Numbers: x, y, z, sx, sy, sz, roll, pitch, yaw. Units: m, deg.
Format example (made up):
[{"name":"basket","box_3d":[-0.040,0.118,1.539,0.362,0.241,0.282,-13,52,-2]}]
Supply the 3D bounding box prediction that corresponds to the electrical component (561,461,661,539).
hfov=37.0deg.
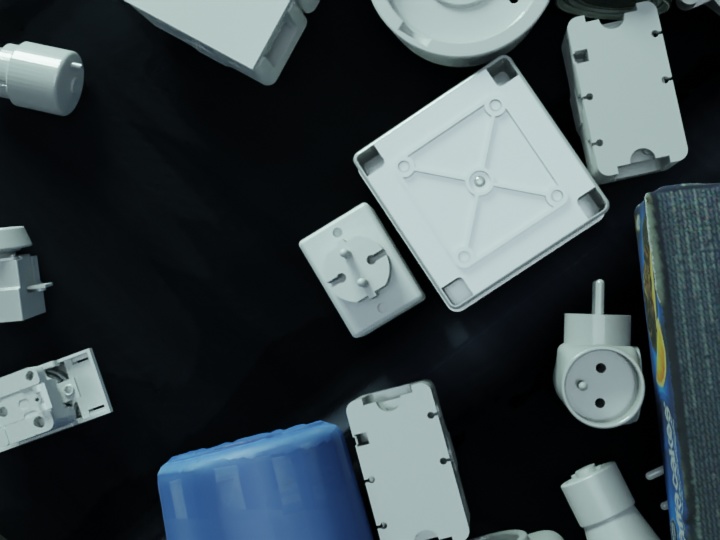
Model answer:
[{"name":"electrical component","box_3d":[0.144,0.144,0.618,0.044,0.044,0.065,-26,81,5]}]

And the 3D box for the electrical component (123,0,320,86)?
[{"name":"electrical component","box_3d":[-0.059,-0.198,0.638,0.089,0.062,0.150,29,92,6]}]

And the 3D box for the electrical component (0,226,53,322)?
[{"name":"electrical component","box_3d":[-0.224,0.003,0.660,0.066,0.048,0.055,-5,95,6]}]

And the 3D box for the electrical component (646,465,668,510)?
[{"name":"electrical component","box_3d":[0.201,0.110,0.608,0.077,0.047,0.065,-26,86,5]}]

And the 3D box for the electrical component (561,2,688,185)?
[{"name":"electrical component","box_3d":[0.149,-0.098,0.615,0.050,0.056,0.089,-12,87,6]}]

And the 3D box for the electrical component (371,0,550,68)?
[{"name":"electrical component","box_3d":[0.059,-0.170,0.625,0.108,0.060,0.108,0,88,6]}]

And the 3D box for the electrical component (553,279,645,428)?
[{"name":"electrical component","box_3d":[0.133,0.045,0.603,0.044,0.077,0.079,2,88,7]}]

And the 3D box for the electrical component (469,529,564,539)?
[{"name":"electrical component","box_3d":[0.078,0.187,0.616,0.095,0.054,0.059,-18,86,5]}]

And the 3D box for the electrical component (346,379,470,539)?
[{"name":"electrical component","box_3d":[0.029,0.112,0.623,0.050,0.056,0.089,-16,86,5]}]

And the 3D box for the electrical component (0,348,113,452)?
[{"name":"electrical component","box_3d":[-0.196,0.080,0.645,0.081,0.064,0.042,-21,87,5]}]

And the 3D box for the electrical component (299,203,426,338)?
[{"name":"electrical component","box_3d":[0.000,0.000,0.619,0.047,0.077,0.065,-31,85,4]}]

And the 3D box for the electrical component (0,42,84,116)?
[{"name":"electrical component","box_3d":[-0.208,-0.121,0.664,0.078,0.040,0.040,13,90,7]}]

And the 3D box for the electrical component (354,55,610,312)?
[{"name":"electrical component","box_3d":[0.069,-0.048,0.623,0.109,0.056,0.108,-34,85,4]}]
